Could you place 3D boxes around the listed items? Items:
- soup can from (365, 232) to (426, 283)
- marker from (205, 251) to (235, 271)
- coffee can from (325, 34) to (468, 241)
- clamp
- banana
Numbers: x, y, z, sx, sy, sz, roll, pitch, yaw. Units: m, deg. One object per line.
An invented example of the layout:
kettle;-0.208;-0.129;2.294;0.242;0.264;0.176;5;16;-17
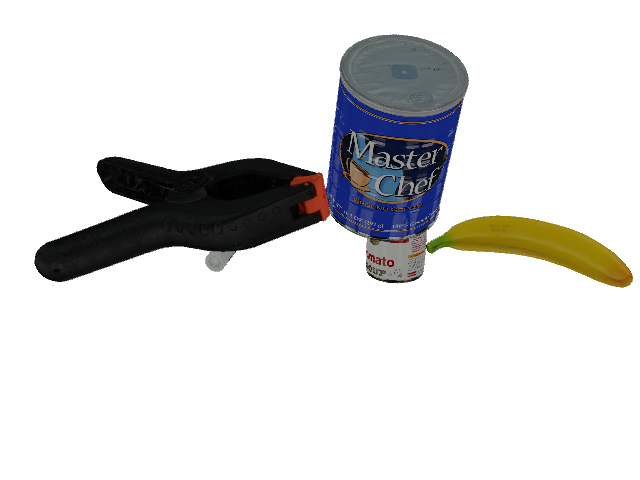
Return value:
soup can;0.085;-0.011;1.204;0.068;0.102;0.068;1;24;0
marker;-0.080;-0.006;1.028;0.020;0.020;0.121;0;26;19
coffee can;0.060;-0.085;0.890;0.102;0.140;0.103;3;44;-4
clamp;-0.083;-0.014;0.635;0.172;0.039;0.120;-1;40;23
banana;0.207;0.008;1.039;0.198;0.037;0.069;8;47;22
